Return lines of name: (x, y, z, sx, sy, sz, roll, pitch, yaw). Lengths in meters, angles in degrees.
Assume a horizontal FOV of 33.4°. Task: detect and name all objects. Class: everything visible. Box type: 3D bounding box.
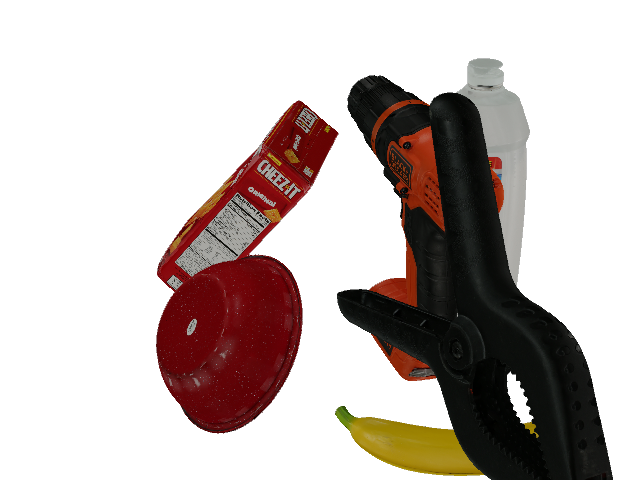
banana: (0.111, 0.164, 0.877, 0.197, 0.037, 0.069, 6, 36, -3)
clamp: (0.081, 0.041, 0.525, 0.036, 0.165, 0.210, -8, 44, -29)
bowl: (-0.091, 0.080, 0.912, 0.162, 0.162, 0.055, 0, -20, 47)
power drill: (0.064, -0.009, 0.767, 0.057, 0.188, 0.184, -11, 34, -16)
bleach bottle: (0.135, -0.041, 0.968, 0.103, 0.251, 0.068, 13, 30, 25)
cracker box: (-0.084, -0.044, 1.216, 0.072, 0.214, 0.164, 39, 27, -9)
